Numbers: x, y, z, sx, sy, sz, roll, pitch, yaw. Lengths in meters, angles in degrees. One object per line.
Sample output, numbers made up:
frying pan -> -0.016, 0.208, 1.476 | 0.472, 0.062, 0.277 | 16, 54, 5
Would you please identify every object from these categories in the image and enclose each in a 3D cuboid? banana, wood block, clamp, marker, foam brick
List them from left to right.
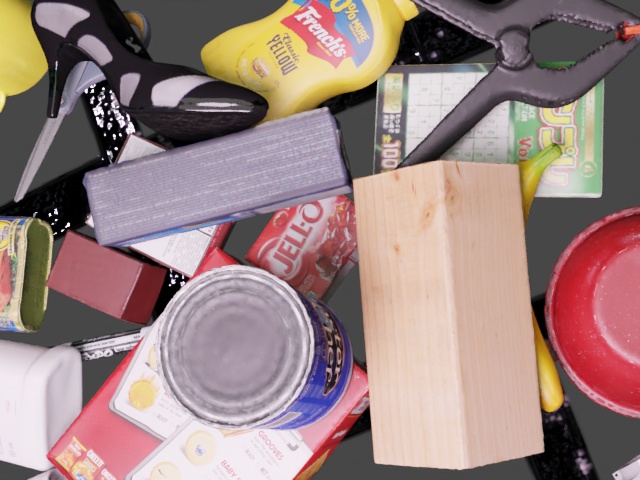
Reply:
marker -> -0.188, 0.090, 0.891 | 0.121, 0.020, 0.020 | -12, 78, 12
foam brick -> -0.175, 0.031, 0.880 | 0.078, 0.053, 0.051 | 22, 87, 16
wood block -> 0.090, 0.053, 0.764 | 0.090, 0.090, 0.206 | -10, 84, 49
clamp -> 0.141, -0.132, 0.809 | 0.210, 0.036, 0.164 | -2, 95, 1
banana -> 0.147, 0.028, 0.798 | 0.070, 0.037, 0.198 | -4, 85, 50

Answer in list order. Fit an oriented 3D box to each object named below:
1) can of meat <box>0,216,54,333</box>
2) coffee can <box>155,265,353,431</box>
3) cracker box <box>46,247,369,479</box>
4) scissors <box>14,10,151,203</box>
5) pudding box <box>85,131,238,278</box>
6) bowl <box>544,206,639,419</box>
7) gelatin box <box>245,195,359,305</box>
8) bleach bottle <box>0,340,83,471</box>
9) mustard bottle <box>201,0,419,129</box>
can of meat -> -0.278, 0.028, 0.906 | 0.084, 0.057, 0.102 | 2, 82, 12
coffee can -> -0.039, 0.077, 0.721 | 0.103, 0.140, 0.103 | -2, 80, 11
cracker box -> -0.080, 0.141, 0.829 | 0.164, 0.072, 0.214 | 40, 91, 15
scissors -> -0.205, -0.125, 0.933 | 0.096, 0.016, 0.202 | 8, 83, 15
pudding box -> -0.126, -0.027, 0.885 | 0.113, 0.039, 0.090 | 25, 87, 14
bowl -> 0.244, 0.049, 0.770 | 0.162, 0.055, 0.162 | -2, 80, 13
gelatin box -> -0.006, 0.001, 0.854 | 0.073, 0.030, 0.089 | 36, 91, 17
bleach bottle -> -0.323, 0.116, 0.890 | 0.251, 0.068, 0.102 | 10, 110, 17
mustard bottle -> 0.005, -0.160, 0.859 | 0.192, 0.058, 0.096 | -30, 77, 10
